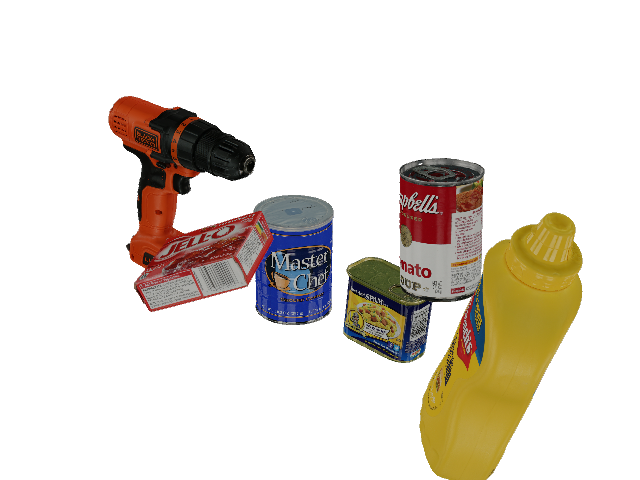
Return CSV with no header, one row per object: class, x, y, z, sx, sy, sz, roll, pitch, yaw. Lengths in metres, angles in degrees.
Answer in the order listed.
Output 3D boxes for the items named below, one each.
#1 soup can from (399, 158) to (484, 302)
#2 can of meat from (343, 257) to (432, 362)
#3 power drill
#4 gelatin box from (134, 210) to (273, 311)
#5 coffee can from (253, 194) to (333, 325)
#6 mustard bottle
soup can,0.098,-0.009,0.868,0.068,0.102,0.068,-1,20,0
can of meat,0.075,0.078,1.187,0.102,0.084,0.057,25,33,34
power drill,-0.142,-0.046,1.113,0.185,0.188,0.057,25,36,32
gelatin box,-0.088,0.015,0.807,0.089,0.030,0.073,-15,23,22
coffee can,-0.035,0.024,1.389,0.103,0.140,0.103,0,25,0
mustard bottle,0.110,0.057,0.635,0.058,0.192,0.096,16,44,0
